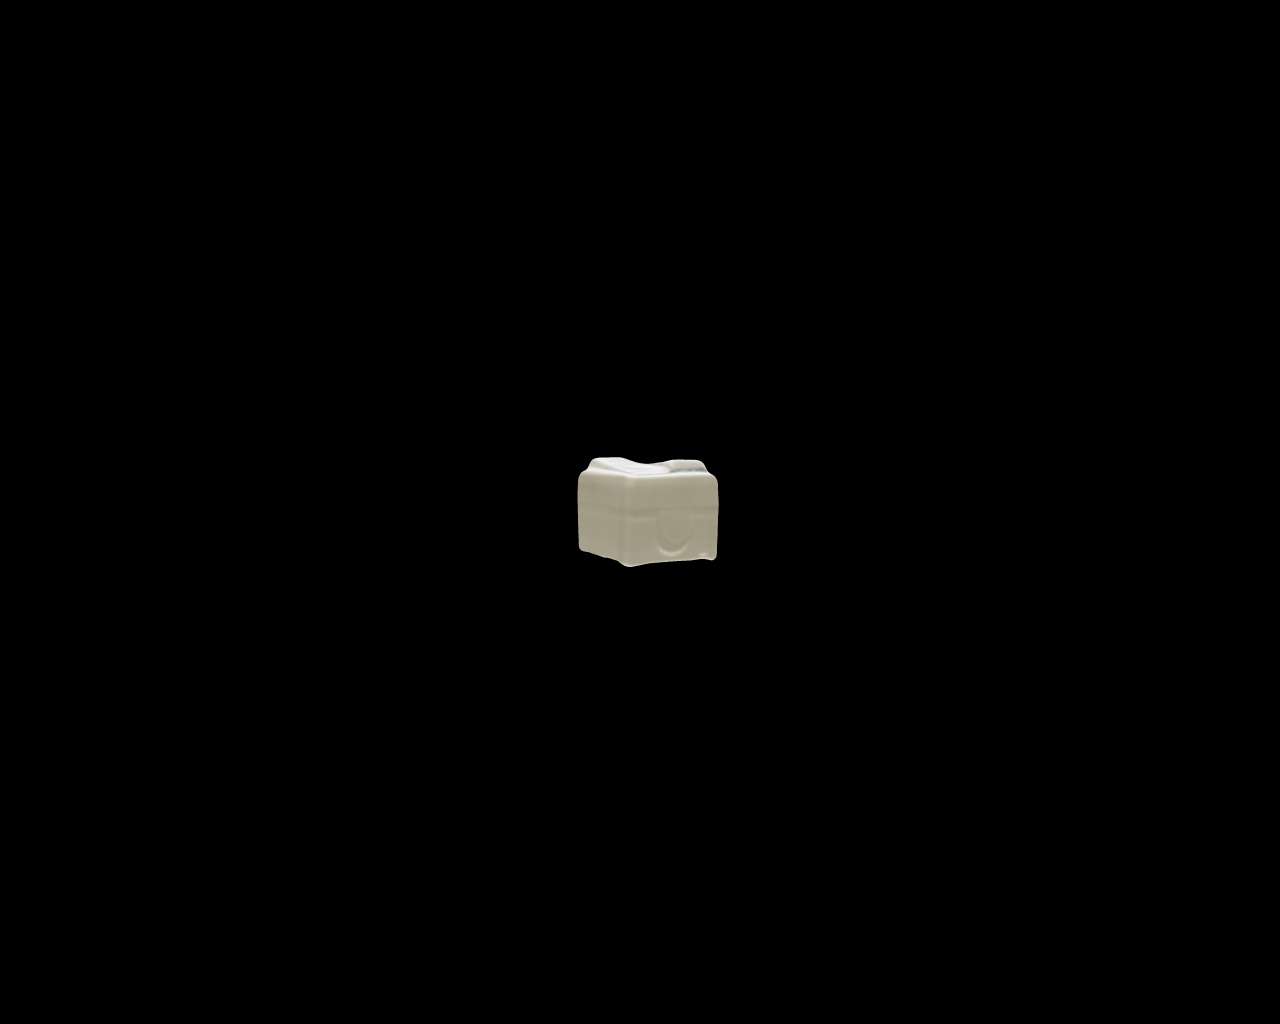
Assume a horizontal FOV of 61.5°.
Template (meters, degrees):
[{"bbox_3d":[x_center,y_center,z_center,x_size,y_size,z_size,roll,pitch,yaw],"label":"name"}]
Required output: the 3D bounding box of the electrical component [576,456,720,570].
[{"bbox_3d":[0.001,-0.003,0.650,0.062,0.061,0.096,-2,5,-24],"label":"electrical component"}]
